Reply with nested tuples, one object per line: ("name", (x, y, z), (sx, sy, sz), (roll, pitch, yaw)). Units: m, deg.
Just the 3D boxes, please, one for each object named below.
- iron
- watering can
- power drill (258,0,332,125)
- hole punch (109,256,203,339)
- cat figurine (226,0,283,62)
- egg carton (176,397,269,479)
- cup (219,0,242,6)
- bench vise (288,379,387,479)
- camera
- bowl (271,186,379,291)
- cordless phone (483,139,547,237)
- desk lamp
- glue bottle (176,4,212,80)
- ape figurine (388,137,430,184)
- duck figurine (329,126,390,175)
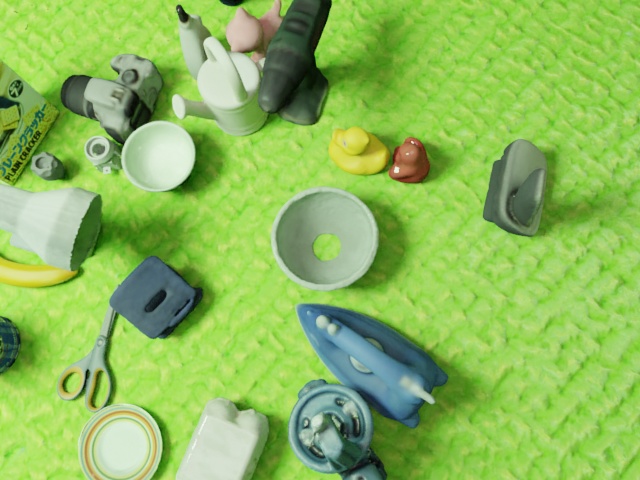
("iron", (0.063, 0.166, 0.842), (0.258, 0.141, 0.119), (34, 81, 9))
("watering can", (-0.147, -0.242, 0.910), (0.101, 0.194, 0.173), (36, 82, 9))
("power drill", (-0.036, -0.267, 0.904), (0.075, 0.208, 0.230), (15, 79, 6))
("hole punch", (-0.253, 0.091, 0.895), (0.101, 0.091, 0.109), (40, 82, 10))
("cat figurine", (-0.109, -0.359, 0.972), (0.128, 0.118, 0.067), (-42, 79, -7))
("egg carton", (-0.143, 0.318, 0.854), (0.107, 0.069, 0.150), (20, 79, 6))
("cup", (-0.173, -0.468, 1.009), (0.092, 0.095, 0.117), (-43, 80, -7))
("bench vise", (0.042, 0.282, 0.778), (0.207, 0.220, 0.121), (40, 82, 10))
("camera", (-0.358, -0.251, 0.966), (0.136, 0.101, 0.143), (18, 79, 6))
("bowl", (0.008, 0.003, 0.913), (0.167, 0.075, 0.167), (0, 78, 2))
("cordless phone", (0.318, -0.092, 0.866), (0.094, 0.185, 0.148), (9, 78, 4))
("desk lamp", (-0.412, -0.024, 0.862), (0.203, 0.213, 0.118), (15, 79, 5))
("glue bottle", (-0.207, -0.332, 0.942), (0.037, 0.173, 0.078), (5, 78, 4))
("ape figurine", (0.144, -0.132, 0.928), (0.078, 0.092, 0.076), (-42, 79, -6))
("duck figurine", (0.064, -0.154, 0.939), (0.104, 0.086, 0.077), (20, 79, 6))
